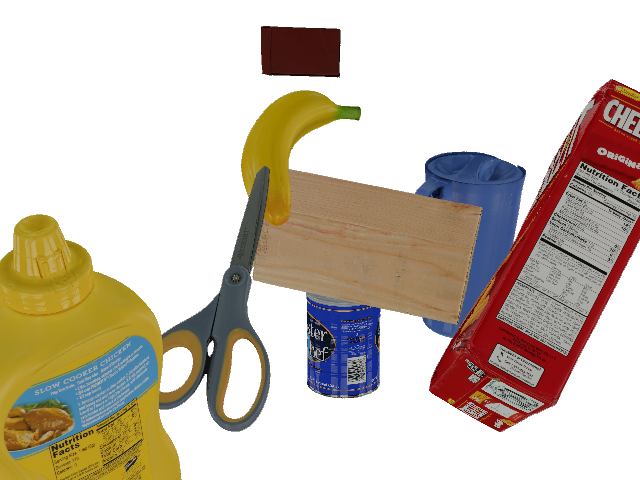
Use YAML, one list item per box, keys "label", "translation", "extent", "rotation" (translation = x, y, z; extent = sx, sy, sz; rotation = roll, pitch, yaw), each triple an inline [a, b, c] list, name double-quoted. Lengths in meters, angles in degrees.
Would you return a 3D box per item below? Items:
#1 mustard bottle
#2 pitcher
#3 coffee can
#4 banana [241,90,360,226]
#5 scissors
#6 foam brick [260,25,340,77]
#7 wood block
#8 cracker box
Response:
- label: "mustard bottle"
  translation: [-0.118, 0.072, 0.502]
  extent: [0.096, 0.192, 0.058]
  rotation: [-26, 42, -31]
- label: "pitcher"
  translation: [0.192, 0.010, 1.452]
  extent: [0.149, 0.243, 0.145]
  rotation: [4, 23, 4]
- label: "coffee can"
  translation: [0.032, 0.130, 1.461]
  extent: [0.103, 0.140, 0.103]
  rotation: [0, 18, 0]
- label: "banana"
  translation: [-0.026, -0.078, 0.868]
  extent: [0.070, 0.037, 0.197]
  rotation: [14, 37, 14]
- label: "scissors"
  translation: [-0.077, 0.037, 0.735]
  extent: [0.096, 0.202, 0.016]
  rotation: [-7, -31, 2]
- label: "foam brick"
  translation: [-0.022, -0.201, 1.137]
  extent: [0.078, 0.051, 0.053]
  rotation: [0, 12, -13]
- label: "wood block"
  translation: [0.046, 0.004, 1.054]
  extent: [0.206, 0.090, 0.090]
  rotation: [12, 30, 10]
- label: "cracker box"
  translation: [0.160, 0.017, 0.736]
  extent: [0.072, 0.213, 0.164]
  rotation: [29, -14, 7]
